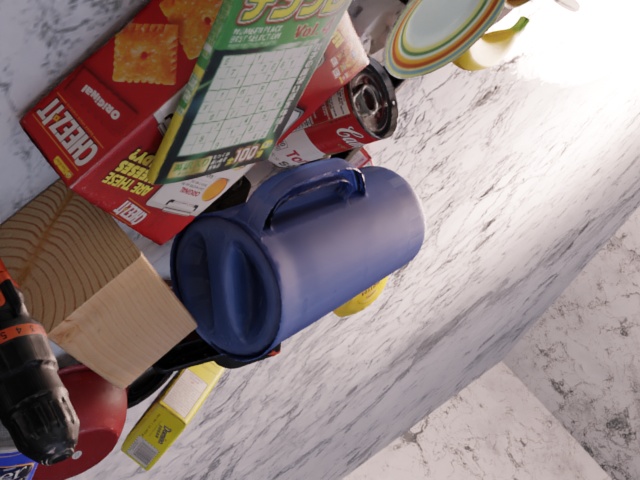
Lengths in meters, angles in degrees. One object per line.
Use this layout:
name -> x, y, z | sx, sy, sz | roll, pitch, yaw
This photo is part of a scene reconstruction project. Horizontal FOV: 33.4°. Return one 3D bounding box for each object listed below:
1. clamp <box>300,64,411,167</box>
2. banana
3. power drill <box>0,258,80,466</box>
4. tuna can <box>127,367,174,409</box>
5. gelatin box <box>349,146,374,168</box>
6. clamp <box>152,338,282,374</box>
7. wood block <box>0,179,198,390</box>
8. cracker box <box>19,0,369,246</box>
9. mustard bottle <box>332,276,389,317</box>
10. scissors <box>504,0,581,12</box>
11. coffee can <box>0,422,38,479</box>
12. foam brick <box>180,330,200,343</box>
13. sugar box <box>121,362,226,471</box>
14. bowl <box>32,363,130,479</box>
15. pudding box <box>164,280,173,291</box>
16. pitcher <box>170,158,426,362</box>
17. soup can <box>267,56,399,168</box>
clamp -> 0.027, -0.120, 0.989 | 0.164, 0.036, 0.210 | -24, 158, -46
banana -> 0.156, -0.204, 1.077 | 0.197, 0.037, 0.070 | -13, 127, -61
power drill -> -0.260, 0.087, 0.650 | 0.187, 0.184, 0.057 | -24, 155, -21
tuna can -> -0.197, 0.145, 1.153 | 0.086, 0.034, 0.086 | -38, 163, -14
gelatin box -> 0.018, -0.058, 1.138 | 0.089, 0.030, 0.073 | -41, 162, -3
clamp -> -0.096, 0.106, 1.089 | 0.120, 0.039, 0.171 | -30, 156, 8
wood block -> -0.176, 0.040, 0.847 | 0.090, 0.090, 0.206 | -40, 162, -8
cracker box -> -0.078, -0.106, 0.737 | 0.213, 0.072, 0.164 | -41, 161, 1
mustard bottle -> 0.053, 0.032, 1.385 | 0.096, 0.058, 0.192 | -36, 162, -16
scissors -> 0.216, -0.240, 0.949 | 0.201, 0.016, 0.096 | -17, 149, -51
coffee can -> -0.281, 0.164, 0.895 | 0.102, 0.103, 0.140 | -26, 157, -42
foam brick -> -0.122, 0.083, 1.132 | 0.051, 0.053, 0.078 | -23, 154, -46
sugar box -> -0.150, 0.171, 1.196 | 0.093, 0.048, 0.176 | -50, -179, 33
bowl -> -0.252, 0.191, 1.052 | 0.162, 0.055, 0.162 | -26, 151, -16
pudding box -> -0.169, 0.082, 1.048 | 0.090, 0.039, 0.113 | -47, 163, 17
pitcher -> -0.006, 0.001, 0.983 | 0.149, 0.145, 0.242 | -13, -172, 44
soup can -> 0.002, -0.101, 0.859 | 0.102, 0.068, 0.068 | -14, -179, 34
